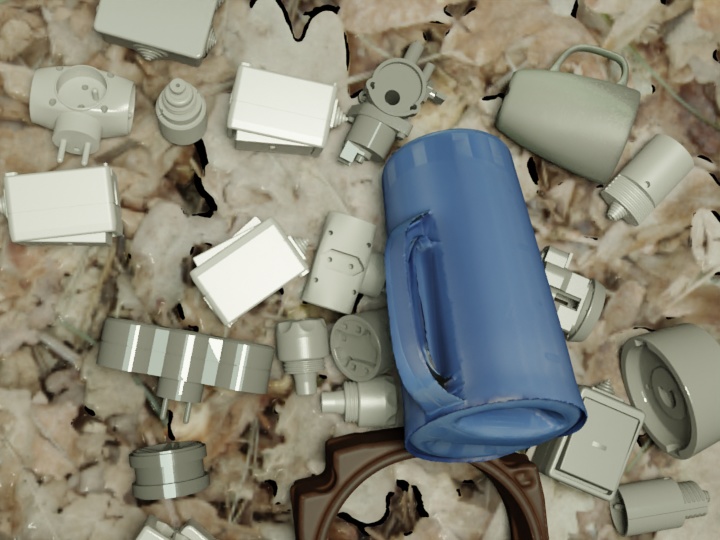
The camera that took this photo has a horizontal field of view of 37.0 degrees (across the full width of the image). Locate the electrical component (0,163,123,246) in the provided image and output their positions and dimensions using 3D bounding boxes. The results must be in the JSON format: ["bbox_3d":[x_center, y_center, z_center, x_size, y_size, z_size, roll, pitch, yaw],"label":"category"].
[{"bbox_3d":[-0.240,-0.046,0.854,0.096,0.062,0.061,-7,89,-7],"label":"electrical component"}]

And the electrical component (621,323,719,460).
[{"bbox_3d":[0.273,0.096,0.893,0.060,0.108,0.108,-20,91,-13],"label":"electrical component"}]

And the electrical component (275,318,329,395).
[{"bbox_3d":[-0.046,0.071,0.883,0.043,0.043,0.062,-5,90,-7],"label":"electrical component"}]

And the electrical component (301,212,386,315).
[{"bbox_3d":[0.000,0.000,0.891,0.079,0.043,0.077,18,86,-7],"label":"electrical component"}]

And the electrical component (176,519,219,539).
[{"bbox_3d":[-0.133,0.261,0.863,0.100,0.048,0.099,41,84,-4],"label":"electrical component"}]

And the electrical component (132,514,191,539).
[{"bbox_3d":[-0.147,0.242,0.812,0.083,0.047,0.075,34,85,-5],"label":"electrical component"}]

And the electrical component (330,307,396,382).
[{"bbox_3d":[0.012,0.059,0.879,0.047,0.055,0.055,-15,90,-46],"label":"electrical component"}]

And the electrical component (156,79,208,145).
[{"bbox_3d":[-0.144,-0.130,0.864,0.040,0.078,0.040,2,73,-5],"label":"electrical component"}]

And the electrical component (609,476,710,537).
[{"bbox_3d":[0.259,0.199,0.917,0.081,0.043,0.043,-8,89,-7],"label":"electrical component"}]

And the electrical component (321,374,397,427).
[{"bbox_3d":[-0.001,0.108,0.888,0.062,0.043,0.043,-1,88,-5],"label":"electrical component"}]

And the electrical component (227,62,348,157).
[{"bbox_3d":[-0.059,-0.124,0.878,0.096,0.062,0.061,11,87,-7],"label":"electrical component"}]

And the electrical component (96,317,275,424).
[{"bbox_3d":[-0.143,0.086,0.866,0.138,0.052,0.073,11,87,-6],"label":"electrical component"}]

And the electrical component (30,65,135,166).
[{"bbox_3d":[-0.224,-0.119,0.860,0.077,0.044,0.079,7,65,-7],"label":"electrical component"}]

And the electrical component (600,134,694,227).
[{"bbox_3d":[0.243,-0.073,0.924,0.043,0.043,0.081,45,84,-4],"label":"electrical component"}]

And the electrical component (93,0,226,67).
[{"bbox_3d":[-0.160,-0.219,0.875,0.100,0.048,0.099,15,86,-6],"label":"electrical component"}]

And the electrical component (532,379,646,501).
[{"bbox_3d":[0.195,0.137,0.902,0.062,0.061,0.096,23,86,-6],"label":"electrical component"}]

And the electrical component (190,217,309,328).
[{"bbox_3d":[-0.087,-0.005,0.871,0.096,0.062,0.061,-35,93,-7],"label":"electrical component"}]

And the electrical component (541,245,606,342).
[{"bbox_3d":[0.169,0.026,0.905,0.057,0.058,0.078,23,85,-3],"label":"electrical component"}]
